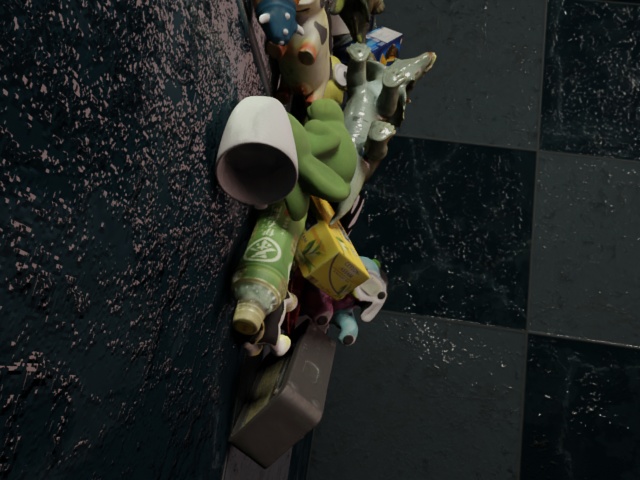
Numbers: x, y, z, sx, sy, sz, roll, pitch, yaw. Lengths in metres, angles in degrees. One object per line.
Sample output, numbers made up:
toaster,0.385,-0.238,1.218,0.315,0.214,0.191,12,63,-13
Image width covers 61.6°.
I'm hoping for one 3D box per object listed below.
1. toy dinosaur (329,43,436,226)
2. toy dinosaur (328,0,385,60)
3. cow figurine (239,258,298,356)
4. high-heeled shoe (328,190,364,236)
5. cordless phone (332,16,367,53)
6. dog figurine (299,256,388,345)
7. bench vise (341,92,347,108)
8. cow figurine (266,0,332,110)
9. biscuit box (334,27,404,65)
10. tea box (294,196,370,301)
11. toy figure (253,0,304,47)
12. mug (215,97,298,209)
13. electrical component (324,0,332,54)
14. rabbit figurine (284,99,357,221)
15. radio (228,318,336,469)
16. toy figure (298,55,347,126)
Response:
toy dinosaur,0.070,-0.175,0.904,0.192,0.131,0.405,78,34,-68
toy dinosaur,0.048,-0.490,0.868,0.199,0.105,0.470,-82,160,-54
cow figurine,-0.073,0.074,0.761,0.098,0.068,0.167,73,23,-62
high-heeled shoe,0.008,-0.005,1.097,0.248,0.086,0.145,-57,173,-2
cordless phone,0.024,-0.406,1.056,0.146,0.089,0.184,93,21,-44
dog figurine,0.014,0.084,1.019,0.191,0.108,0.219,-53,-149,5
bench vise,0.058,-0.314,1.199,0.240,0.129,0.223,-63,152,-25
cow figurine,-0.020,-0.280,0.712,0.194,0.086,0.127,82,23,-63
biscuit box,0.098,-0.375,1.097,0.203,0.059,0.062,-43,154,-42
tea box,-0.002,-0.002,0.819,0.098,0.068,0.170,39,18,-48
toy figure,-0.042,-0.285,0.579,0.058,0.064,0.154,-161,-103,-76
mug,-0.061,-0.093,0.567,0.109,0.081,0.107,84,5,-49
electrical component,-0.015,-0.302,0.864,0.134,0.058,0.115,86,14,-61
rabbit figurine,-0.031,-0.105,0.698,0.170,0.121,0.159,10,59,-60
radio,-0.049,0.228,0.841,0.131,0.073,0.230,-46,-171,20
toy figure,0.000,-0.247,0.984,0.082,0.089,0.180,-108,-149,-72
